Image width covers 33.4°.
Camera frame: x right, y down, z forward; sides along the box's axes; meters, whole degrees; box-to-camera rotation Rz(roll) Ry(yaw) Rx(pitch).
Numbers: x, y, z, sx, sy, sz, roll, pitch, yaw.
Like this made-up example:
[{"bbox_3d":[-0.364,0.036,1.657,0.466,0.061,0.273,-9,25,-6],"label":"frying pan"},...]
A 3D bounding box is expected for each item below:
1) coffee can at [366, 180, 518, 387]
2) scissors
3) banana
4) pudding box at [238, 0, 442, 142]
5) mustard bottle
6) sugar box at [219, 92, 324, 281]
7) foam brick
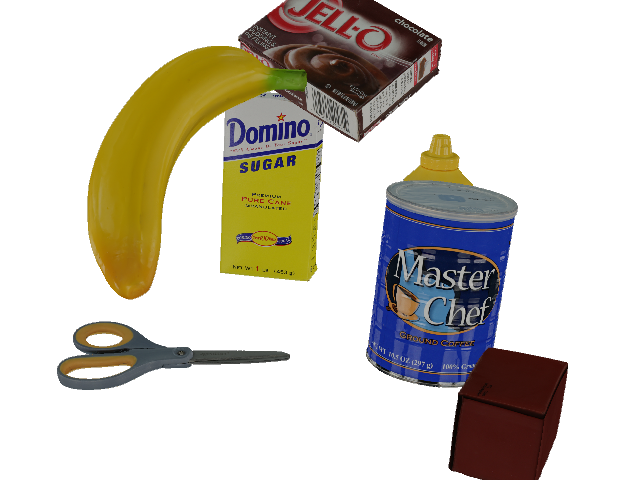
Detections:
[{"bbox_3d":[0.095,0.032,0.849,0.103,0.140,0.103,6,16,-2],"label":"coffee can"},{"bbox_3d":[-0.137,0.096,0.964,0.201,0.016,0.096,-8,33,-17],"label":"scissors"},{"bbox_3d":[-0.074,-0.050,0.541,0.070,0.037,0.197,17,46,15],"label":"banana"},{"bbox_3d":[0.013,-0.129,0.742,0.114,0.090,0.039,37,-25,23],"label":"pudding box"},{"bbox_3d":[0.124,-0.020,1.157,0.096,0.192,0.058,-4,20,-20],"label":"mustard bottle"},{"bbox_3d":[-0.047,-0.053,1.033,0.093,0.176,0.048,5,17,9],"label":"sugar box"},{"bbox_3d":[0.114,0.105,0.644,0.053,0.051,0.078,11,20,21],"label":"foam brick"}]
